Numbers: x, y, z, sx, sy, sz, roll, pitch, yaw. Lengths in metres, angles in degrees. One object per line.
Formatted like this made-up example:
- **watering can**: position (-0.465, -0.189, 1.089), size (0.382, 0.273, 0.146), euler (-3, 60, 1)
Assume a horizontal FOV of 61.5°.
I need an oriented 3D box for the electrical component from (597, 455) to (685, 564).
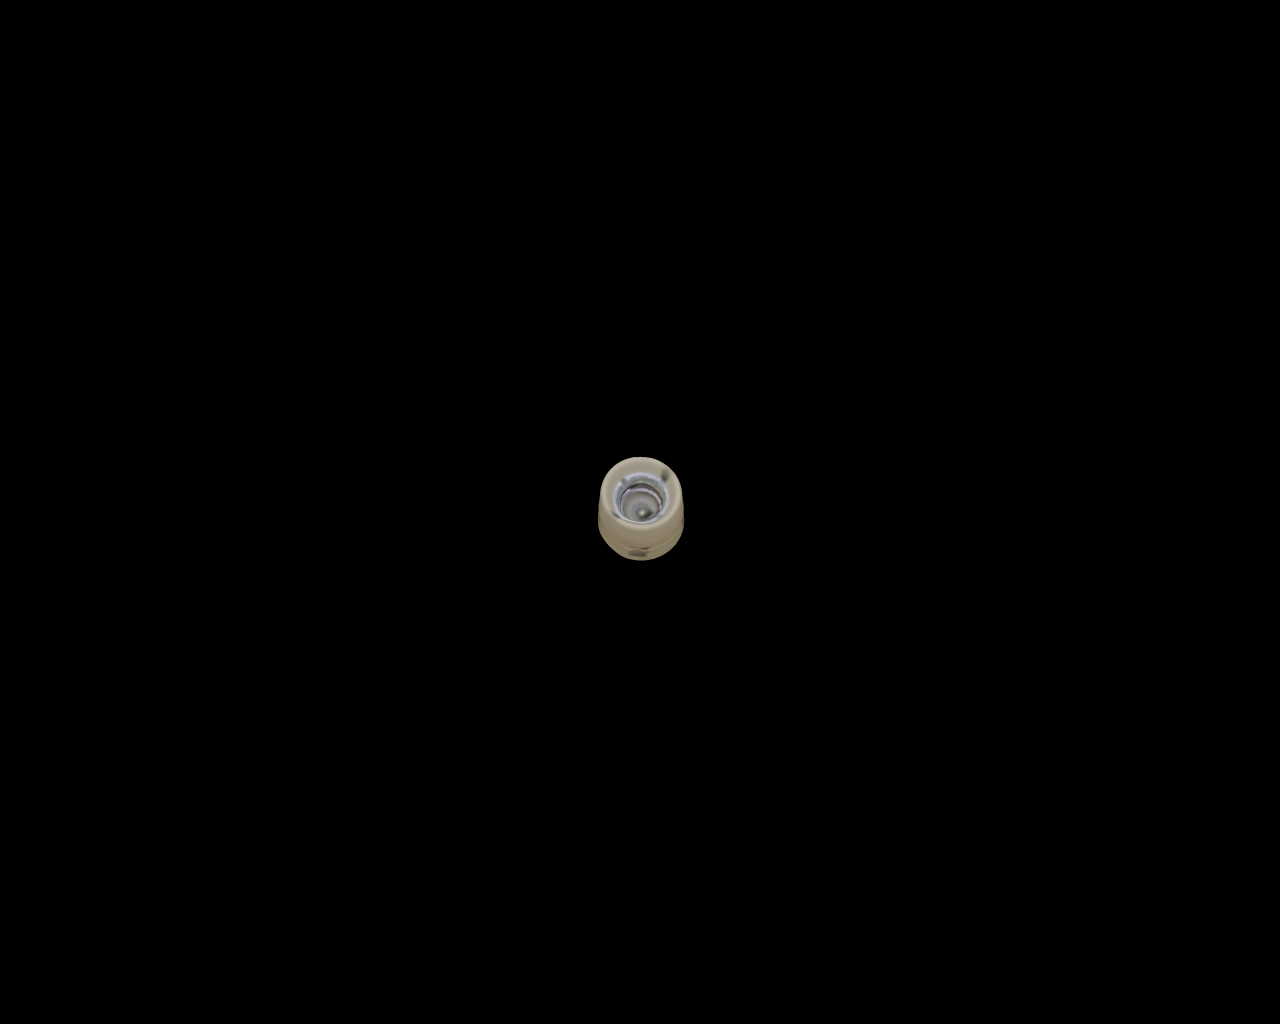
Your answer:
- **electrical component**: position (0.001, -0.003, 0.650), size (0.055, 0.055, 0.047), euler (0, -23, 0)
